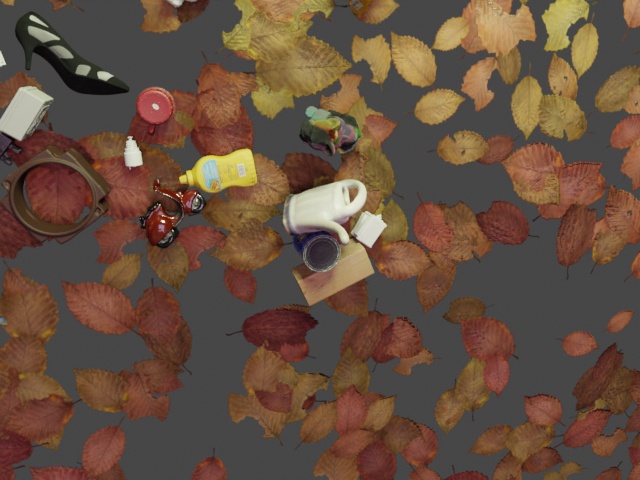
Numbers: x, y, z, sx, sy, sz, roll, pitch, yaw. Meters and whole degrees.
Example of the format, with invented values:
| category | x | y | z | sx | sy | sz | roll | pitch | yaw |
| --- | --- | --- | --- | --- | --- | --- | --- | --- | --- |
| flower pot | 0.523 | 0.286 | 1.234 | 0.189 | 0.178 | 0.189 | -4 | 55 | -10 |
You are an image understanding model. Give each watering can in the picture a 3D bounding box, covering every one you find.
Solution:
| category | x | y | z | sx | sy | sz | roll | pitch | yaw |
| --- | --- | --- | --- | --- | --- | --- | --- | --- | --- |
| watering can | 0.004 | -0.065 | 1.299 | 0.223 | 0.355 | 0.102 | -15 | 115 | 19 |

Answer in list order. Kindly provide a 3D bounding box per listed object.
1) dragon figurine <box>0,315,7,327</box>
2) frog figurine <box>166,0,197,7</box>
| category | x | y | z | sx | sy | sz | roll | pitch | yaw |
| --- | --- | --- | --- | --- | --- | --- | --- | --- | --- |
| dragon figurine | -0.941 | 0.109 | 1.188 | 0.240 | 0.125 | 0.407 | -34 | 105 | 28 |
| frog figurine | -0.298 | -0.614 | 1.174 | 0.161 | 0.124 | 0.135 | -47 | 131 | -11 |
